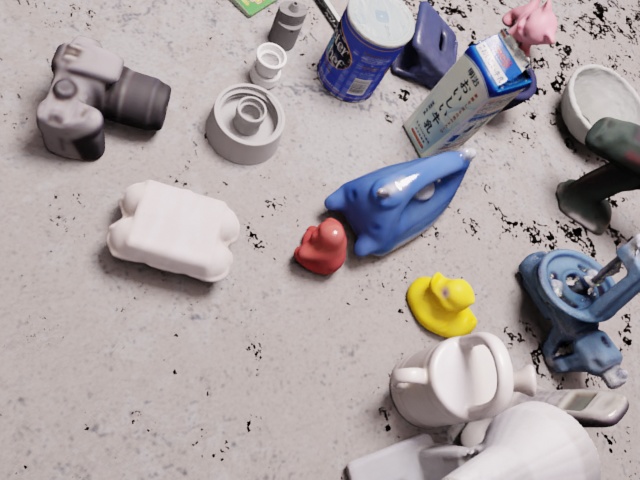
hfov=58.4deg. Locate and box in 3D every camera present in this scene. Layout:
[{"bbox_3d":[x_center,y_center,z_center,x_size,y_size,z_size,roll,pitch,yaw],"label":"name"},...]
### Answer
[{"bbox_3d":[-0.263,-0.177,0.718,0.137,0.100,0.143,14,65,-14],"label":"camera"}]

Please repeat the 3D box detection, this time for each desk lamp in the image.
[{"bbox_3d":[0.166,0.267,0.633,0.204,0.213,0.118,-12,74,-24],"label":"desk lamp"}]

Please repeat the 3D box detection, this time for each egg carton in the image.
[{"bbox_3d":[-0.176,-0.010,0.701,0.150,0.069,0.107,16,65,-14],"label":"egg carton"}]

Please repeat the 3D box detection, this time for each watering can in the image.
[{"bbox_3d":[0.176,0.166,0.688,0.173,0.193,0.101,-15,75,-24],"label":"watering can"}]

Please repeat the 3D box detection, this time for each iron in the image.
[{"bbox_3d":[0.141,-0.081,0.804,0.259,0.141,0.118,-28,81,-27],"label":"iron"}]

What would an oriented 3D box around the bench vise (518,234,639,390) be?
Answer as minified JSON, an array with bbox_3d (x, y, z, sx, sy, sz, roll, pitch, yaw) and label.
[{"bbox_3d":[0.388,0.087,0.782,0.122,0.219,0.207,-30,81,-27],"label":"bench vise"}]

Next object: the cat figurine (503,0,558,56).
[{"bbox_3d":[0.385,-0.393,1.030,0.067,0.117,0.128,18,64,-12],"label":"cat figurine"}]

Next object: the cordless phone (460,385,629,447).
[{"bbox_3d":[0.273,0.232,0.702,0.148,0.184,0.094,-38,85,-28],"label":"cordless phone"}]

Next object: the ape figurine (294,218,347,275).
[{"bbox_3d":[0.007,0.003,0.749,0.078,0.092,0.076,-23,78,-26],"label":"ape figurine"}]

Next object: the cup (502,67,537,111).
[{"bbox_3d":[0.291,-0.261,0.956,0.092,0.094,0.117,-17,76,-25],"label":"cup"}]

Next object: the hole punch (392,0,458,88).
[{"bbox_3d":[0.183,-0.321,0.943,0.101,0.091,0.109,19,64,-12],"label":"hole punch"}]

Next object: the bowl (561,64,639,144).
[{"bbox_3d":[0.493,-0.225,1.027,0.168,0.074,0.167,7,67,-17],"label":"bowl"}]

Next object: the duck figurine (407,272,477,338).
[{"bbox_3d":[0.179,0.085,0.783,0.104,0.086,0.078,42,62,0],"label":"duck figurine"}]

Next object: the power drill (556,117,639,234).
[{"bbox_3d":[0.489,-0.090,0.896,0.230,0.208,0.076,31,62,-6],"label":"power drill"}]
